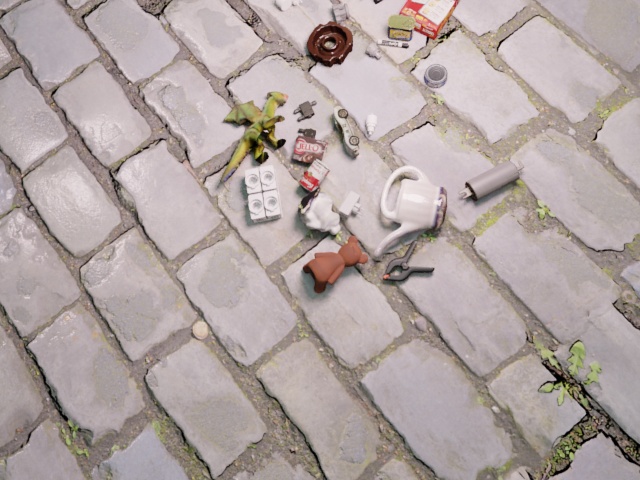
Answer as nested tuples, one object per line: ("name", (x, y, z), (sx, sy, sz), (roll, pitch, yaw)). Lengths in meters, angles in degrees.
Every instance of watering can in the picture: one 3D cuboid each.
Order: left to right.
("watering can", (0.310, -0.085, 1.747), (0.224, 0.103, 0.352), (12, 76, 8))

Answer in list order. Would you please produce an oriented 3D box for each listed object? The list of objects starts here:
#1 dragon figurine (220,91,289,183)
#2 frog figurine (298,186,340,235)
("dragon figurine", (-0.266, -0.410, 1.916), (0.412, 0.120, 0.246), (-40, 58, -8))
("frog figurine", (0.005, -0.090, 1.795), (0.157, 0.121, 0.140), (43, 53, -25))
